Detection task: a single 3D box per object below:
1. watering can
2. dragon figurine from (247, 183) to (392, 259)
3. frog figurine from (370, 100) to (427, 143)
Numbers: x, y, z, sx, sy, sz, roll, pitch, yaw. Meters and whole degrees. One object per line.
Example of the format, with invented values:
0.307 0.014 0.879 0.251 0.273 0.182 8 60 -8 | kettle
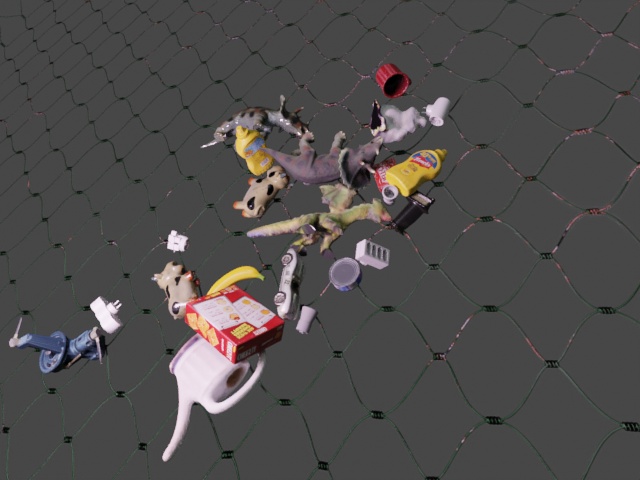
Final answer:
-0.298 0.360 1.296 0.227 0.101 0.353 30 55 33 | watering can
0.005 -0.076 1.502 0.411 0.119 0.248 8 45 24 | dragon figurine
0.241 -0.361 1.590 0.159 0.120 0.140 0 41 -20 | frog figurine
